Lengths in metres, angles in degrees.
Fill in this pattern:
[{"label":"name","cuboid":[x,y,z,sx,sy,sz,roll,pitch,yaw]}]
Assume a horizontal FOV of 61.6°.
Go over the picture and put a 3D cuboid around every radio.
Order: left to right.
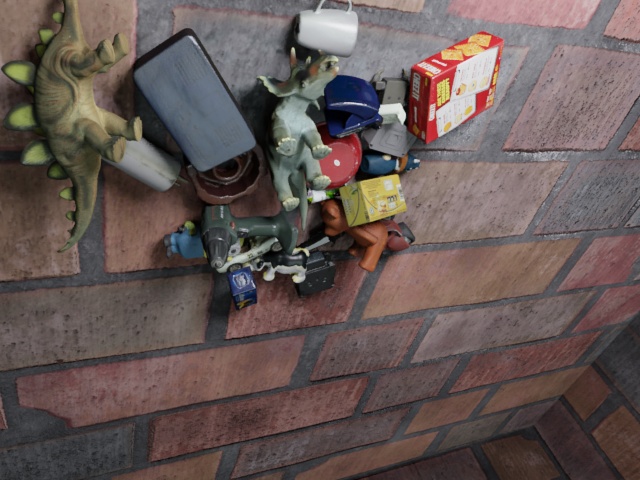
[{"label":"radio","cuboid":[-0.224,-0.244,0.970,0.131,0.073,0.229,-29,122,3]}]

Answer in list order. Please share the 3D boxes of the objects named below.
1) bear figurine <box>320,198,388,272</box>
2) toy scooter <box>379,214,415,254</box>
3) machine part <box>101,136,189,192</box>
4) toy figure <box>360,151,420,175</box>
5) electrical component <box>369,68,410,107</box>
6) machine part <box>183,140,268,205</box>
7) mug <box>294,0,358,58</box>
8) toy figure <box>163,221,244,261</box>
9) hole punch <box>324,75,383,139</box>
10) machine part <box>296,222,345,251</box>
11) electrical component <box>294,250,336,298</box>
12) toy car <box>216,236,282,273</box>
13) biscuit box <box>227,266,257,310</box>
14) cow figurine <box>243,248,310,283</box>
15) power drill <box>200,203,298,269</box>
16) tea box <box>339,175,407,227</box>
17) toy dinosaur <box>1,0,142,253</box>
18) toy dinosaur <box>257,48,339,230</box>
[{"label":"bear figurine","cuboid":[0.068,-0.021,1.328,0.196,0.120,0.132,20,107,-28]},{"label":"toy scooter","cuboid":[0.169,-0.012,1.456,0.135,0.075,0.183,-38,135,12]},{"label":"machine part","cuboid":[-0.354,-0.161,1.025,0.079,0.079,0.243,-41,138,16]},{"label":"toy figure","cuboid":[0.172,-0.187,1.290,0.154,0.064,0.057,-9,98,-27]},{"label":"electrical component","cuboid":[0.155,-0.322,1.147,0.102,0.045,0.078,-9,128,-18]},{"label":"machine part","cuboid":[-0.198,-0.159,1.126,0.179,0.056,0.179,-15,137,-15]},{"label":"mug","cuboid":[0.010,-0.390,0.980,0.107,0.081,0.109,0,138,-15]},{"label":"toy figure","cuboid":[-0.265,-0.003,1.235,0.180,0.089,0.082,-5,148,-12]},{"label":"hole punch","cuboid":[0.059,-0.280,1.086,0.116,0.142,0.092,-16,135,5]},{"label":"machine part","cuboid":[-0.003,-0.004,1.402,0.139,0.039,0.084,-27,144,-3]},{"label":"electrical component","cuboid":[-0.018,0.089,1.475,0.115,0.058,0.134,-20,139,-12]},{"label":"toy car","cuboid":[-0.168,0.014,1.304,0.202,0.074,0.056,-27,140,1]},{"label":"biscuit box","cuboid":[-0.195,0.124,1.353,0.063,0.059,0.202,-17,165,-11]},{"label":"cow figurine","cuboid":[-0.114,0.051,1.353,0.167,0.068,0.098,6,137,-11]},{"label":"power drill","cuboid":[-0.157,-0.010,1.159,0.207,0.232,0.085,-2,126,-22]},{"label":"tea box","cuboid":[0.129,-0.095,1.277,0.068,0.098,0.169,-14,-179,41]},{"label":"toy dinosaur","cuboid":[-0.405,-0.188,0.888,0.199,0.105,0.470,6,110,7]},{"label":"toy dinosaur","cuboid":[-0.059,-0.195,1.091,0.131,0.192,0.404,-9,150,-16]}]
